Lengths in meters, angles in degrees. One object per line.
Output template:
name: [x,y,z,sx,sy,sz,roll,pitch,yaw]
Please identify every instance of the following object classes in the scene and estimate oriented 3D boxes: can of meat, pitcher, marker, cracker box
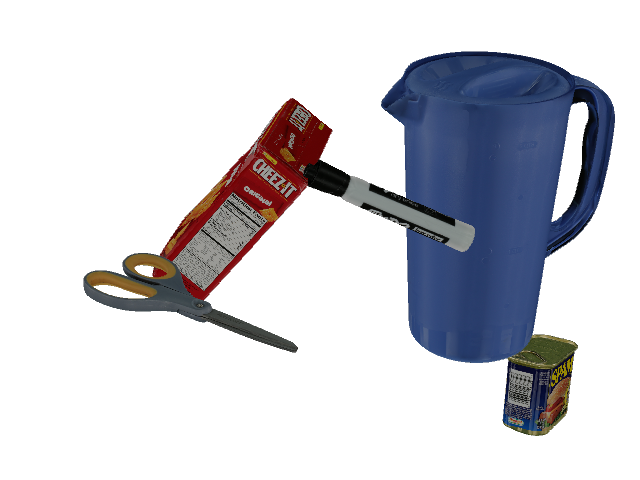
can of meat: [0.242,0.159,1.182,0.058,0.084,0.101,12,16,30]
pitcher: [0.141,-0.026,0.879,0.149,0.243,0.144,17,32,30]
marker: [0.044,-0.023,0.694,0.121,0.020,0.020,23,-6,-15]
cracker box: [-0.089,-0.044,1.206,0.072,0.214,0.164,38,26,-9]

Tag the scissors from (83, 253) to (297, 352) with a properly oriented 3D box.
scissors: [-0.108,0.051,0.942,0.202,0.016,0.096,12,28,7]
